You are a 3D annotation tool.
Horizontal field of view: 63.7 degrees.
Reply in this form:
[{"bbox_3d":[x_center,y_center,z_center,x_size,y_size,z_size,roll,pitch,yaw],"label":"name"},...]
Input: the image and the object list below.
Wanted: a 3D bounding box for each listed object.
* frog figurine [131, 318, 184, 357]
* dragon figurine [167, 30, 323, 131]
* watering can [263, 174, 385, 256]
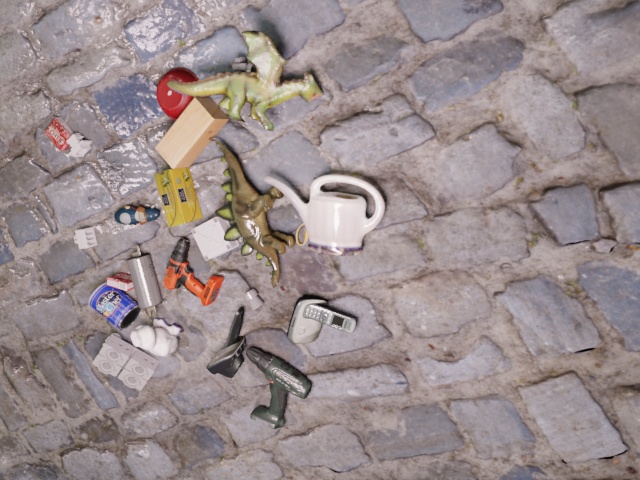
[{"bbox_3d":[-0.538,0.325,1.658,0.138,0.121,0.161,35,22,11],"label":"frog figurine"},{"bbox_3d":[-0.193,-0.440,1.380,0.410,0.239,0.124,20,24,-6],"label":"dragon figurine"},{"bbox_3d":[0.004,-0.071,1.408,0.348,0.222,0.105,7,11,17],"label":"watering can"}]
